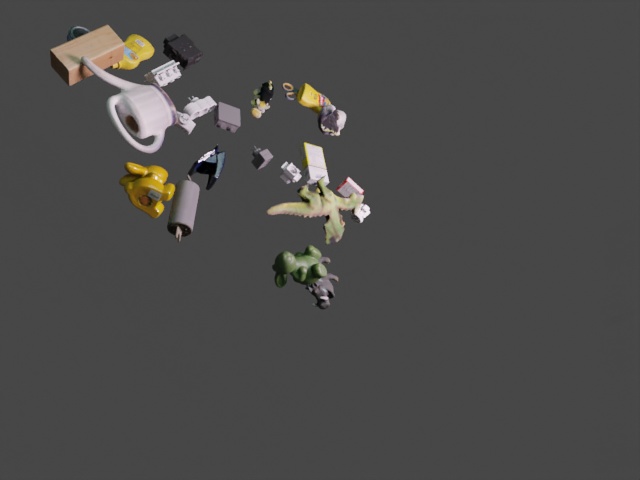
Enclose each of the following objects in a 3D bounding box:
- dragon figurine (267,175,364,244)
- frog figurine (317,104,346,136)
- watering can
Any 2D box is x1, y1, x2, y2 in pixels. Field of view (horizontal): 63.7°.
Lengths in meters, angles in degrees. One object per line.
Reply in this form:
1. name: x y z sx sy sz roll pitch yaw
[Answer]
1. dragon figurine: 0.006 -0.097 1.932 0.416 0.243 0.120 -33 0 -33
2. frog figurine: 0.051 -0.533 2.270 0.122 0.135 0.162 -19 22 15
3. watering can: -0.600 -0.453 1.668 0.103 0.344 0.228 -16 17 41
